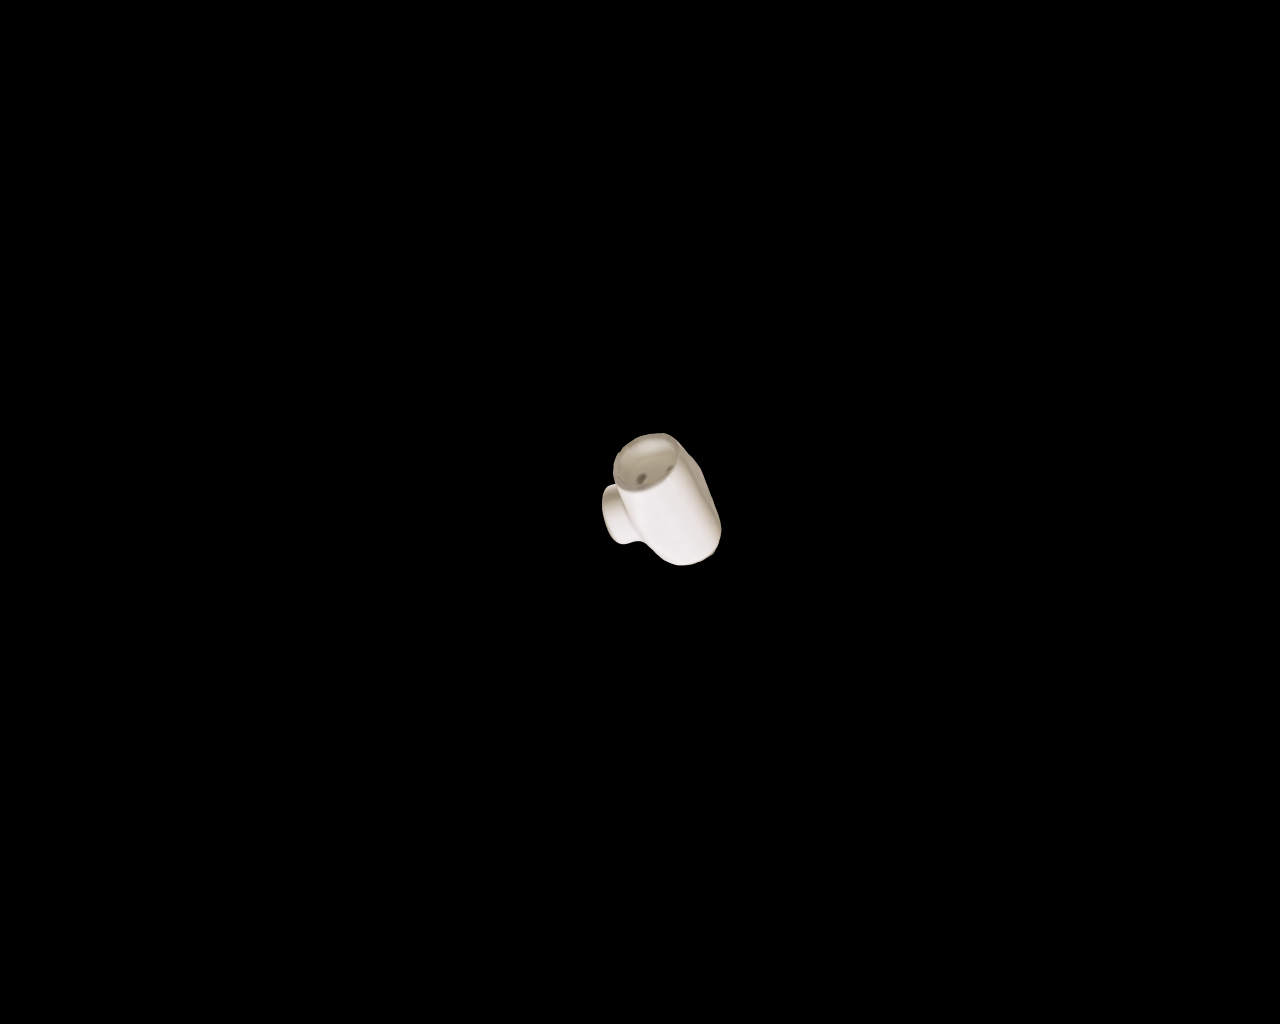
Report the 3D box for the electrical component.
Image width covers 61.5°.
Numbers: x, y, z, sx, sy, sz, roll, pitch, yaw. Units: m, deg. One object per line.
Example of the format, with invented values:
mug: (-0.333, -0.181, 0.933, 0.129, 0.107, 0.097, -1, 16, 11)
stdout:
electrical component: (0.001, -0.003, 0.650, 0.079, 0.044, 0.077, -14, -42, 16)
